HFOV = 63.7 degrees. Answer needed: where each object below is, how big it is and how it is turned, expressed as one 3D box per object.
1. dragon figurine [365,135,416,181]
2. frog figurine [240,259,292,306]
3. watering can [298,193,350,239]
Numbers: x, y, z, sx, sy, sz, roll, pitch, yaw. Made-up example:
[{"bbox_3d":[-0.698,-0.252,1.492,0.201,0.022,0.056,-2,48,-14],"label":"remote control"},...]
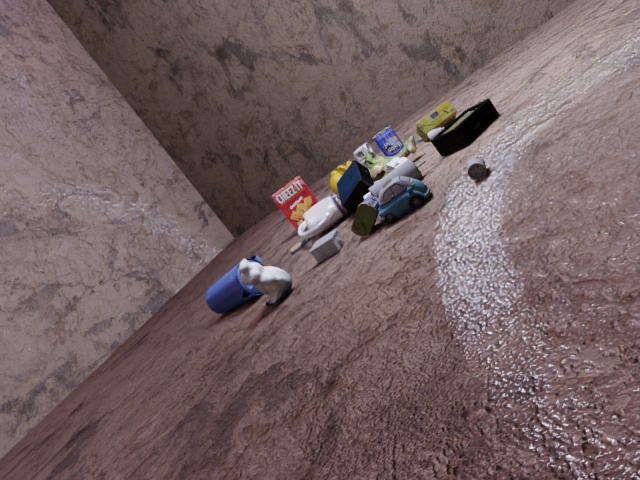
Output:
[{"bbox_3d":[0.231,-0.256,2.035,0.412,0.121,0.244,-48,19,-7],"label":"dragon figurine"},{"bbox_3d":[-0.163,0.108,1.514,0.123,0.158,0.138,-36,9,0],"label":"frog figurine"},{"bbox_3d":[0.006,-0.102,2.024,0.223,0.103,0.352,-35,15,8],"label":"watering can"}]
